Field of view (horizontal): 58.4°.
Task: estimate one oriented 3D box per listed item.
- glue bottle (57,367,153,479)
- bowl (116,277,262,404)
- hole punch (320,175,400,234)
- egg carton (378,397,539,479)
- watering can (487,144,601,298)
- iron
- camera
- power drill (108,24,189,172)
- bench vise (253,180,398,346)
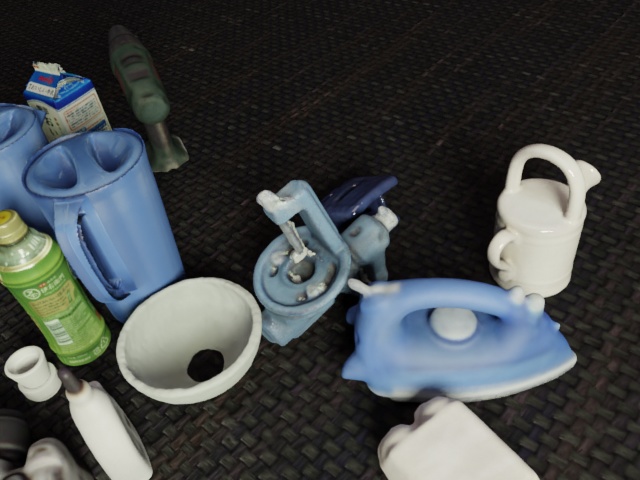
[{"bbox_3d":[-0.214,0.175,0.558,0.037,0.173,0.078,-27,46,-18],"label":"glue bottle"},{"bbox_3d":[-0.143,0.127,0.668,0.167,0.075,0.167,-5,43,5],"label":"bowl"},{"bbox_3d":[0.047,-0.048,0.810,0.100,0.091,0.109,28,55,33],"label":"hole punch"},{"bbox_3d":[0.128,0.220,0.529,0.107,0.069,0.149,-31,47,-21],"label":"egg carton"},{"bbox_3d":[0.264,-0.035,0.684,0.100,0.194,0.173,17,49,26],"label":"watering can"},{"bbox_3d":[0.149,0.088,0.612,0.258,0.142,0.118,-2,44,8],"label":"iron"},{"bbox_3d":[-0.313,0.229,0.570,0.143,0.101,0.136,-18,44,-10],"label":"camera"},{"bbox_3d":[-0.295,-0.232,0.975,0.076,0.209,0.229,-23,45,-14],"label":"power drill"},{"bbox_3d":[-0.004,-0.002,0.675,0.121,0.220,0.208,21,51,28],"label":"bench vise"}]
